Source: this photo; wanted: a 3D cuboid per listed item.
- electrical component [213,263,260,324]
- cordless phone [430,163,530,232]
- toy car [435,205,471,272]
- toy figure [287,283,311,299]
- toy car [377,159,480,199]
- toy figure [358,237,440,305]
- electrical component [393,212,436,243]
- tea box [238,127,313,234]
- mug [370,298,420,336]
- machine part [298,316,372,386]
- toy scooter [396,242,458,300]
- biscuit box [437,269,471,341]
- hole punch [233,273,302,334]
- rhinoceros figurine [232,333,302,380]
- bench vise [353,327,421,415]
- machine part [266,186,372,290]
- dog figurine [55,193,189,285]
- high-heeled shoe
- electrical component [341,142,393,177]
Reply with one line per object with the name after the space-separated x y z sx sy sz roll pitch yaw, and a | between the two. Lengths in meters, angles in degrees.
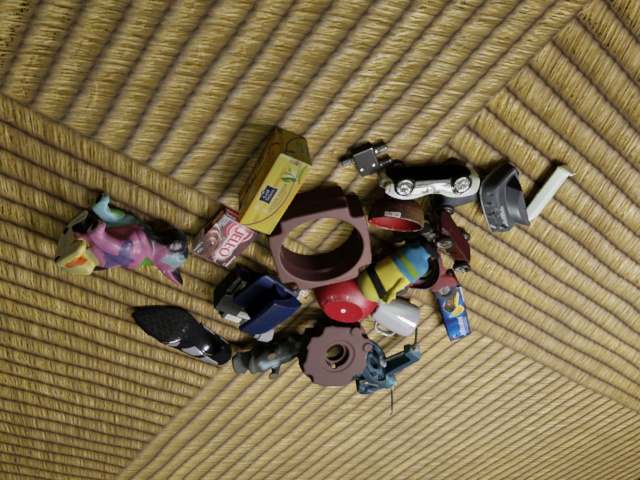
-0.170 0.127 1.195 0.115 0.058 0.134 27 121 -28 | electrical component
0.334 -0.070 1.126 0.184 0.089 0.146 -16 134 18 | cordless phone
0.276 -0.001 1.127 0.053 0.089 0.202 -4 156 30 | toy car
-0.063 0.126 1.219 0.154 0.058 0.064 -45 163 24 | toy figure
0.211 -0.117 1.049 0.202 0.074 0.056 -4 130 -8 | toy car
0.162 0.062 1.133 0.180 0.089 0.082 -42 169 13 | toy figure
0.209 -0.021 1.155 0.102 0.045 0.078 -18 159 8 | electrical component
-0.085 -0.107 0.984 0.068 0.098 0.169 20 126 -25 | tea box
0.169 0.183 1.305 0.107 0.081 0.109 27 127 -17 | mug
0.034 0.265 1.273 0.179 0.056 0.179 -6 111 -15 | machine part
0.222 0.060 1.203 0.184 0.075 0.135 6 107 -1 | toy scooter
0.325 0.164 1.323 0.059 0.063 0.202 -19 131 7 | biscuit box
-0.107 0.147 1.132 0.142 0.092 0.115 -41 130 17 | hole punch
-0.121 0.276 1.308 0.190 0.112 0.073 -18 116 -12 | rhinoceros figurine
0.171 0.327 1.391 0.240 0.129 0.223 -33 122 31 | bench vise
-0.002 -0.003 1.098 0.201 0.087 0.200 -14 132 -1 | machine part
-0.366 0.025 1.038 0.191 0.109 0.219 -37 130 19 | dog figurine
-0.321 0.226 1.265 0.249 0.086 0.145 26 155 -8 | high-heeled shoe
0.089 -0.151 1.030 0.094 0.021 0.063 -21 132 7 | electrical component
